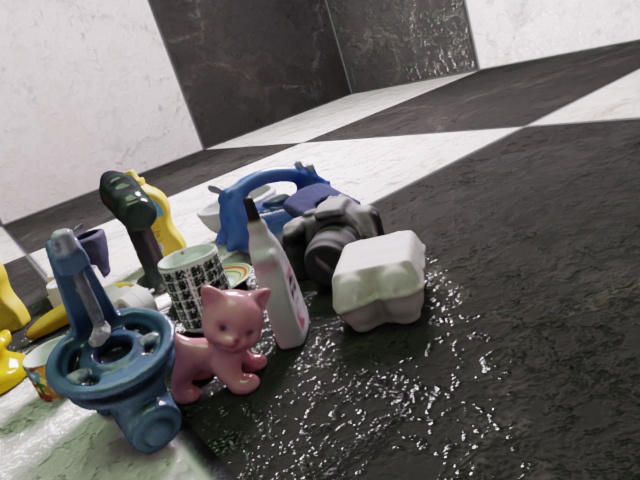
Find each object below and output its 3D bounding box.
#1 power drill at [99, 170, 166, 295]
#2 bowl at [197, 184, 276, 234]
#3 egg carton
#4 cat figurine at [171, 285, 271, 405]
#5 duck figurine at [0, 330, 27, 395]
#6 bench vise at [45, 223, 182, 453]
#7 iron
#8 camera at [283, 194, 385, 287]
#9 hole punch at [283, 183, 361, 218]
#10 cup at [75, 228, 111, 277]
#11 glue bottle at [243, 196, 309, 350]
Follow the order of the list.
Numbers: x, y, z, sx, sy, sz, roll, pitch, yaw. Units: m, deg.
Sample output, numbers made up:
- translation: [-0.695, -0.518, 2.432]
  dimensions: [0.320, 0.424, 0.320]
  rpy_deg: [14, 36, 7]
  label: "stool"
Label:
- translation: [-0.315, -0.016, 0.986]
  dimensions: [0.076, 0.209, 0.228]
  rpy_deg: [-26, 19, -23]
  label: "power drill"
- translation: [-0.158, -0.050, 1.157]
  dimensions: [0.167, 0.075, 0.167]
  rpy_deg: [-16, 18, 6]
  label: "bowl"
- translation: [0.071, 0.043, 0.663]
  dimensions: [0.107, 0.069, 0.150]
  rpy_deg: [-13, 18, 15]
  label: "egg carton"
- translation: [-0.106, 0.097, 0.592]
  dimensions: [0.127, 0.118, 0.067]
  rpy_deg: [-14, 18, 13]
  label: "cat figurine"
- translation: [-0.455, 0.165, 0.777]
  dimensions: [0.077, 0.086, 0.105]
  rpy_deg: [-7, 20, 30]
  label: "duck figurine"
- translation: [-0.231, 0.090, 0.564]
  dimensions: [0.206, 0.220, 0.122]
  rpy_deg: [-2, 24, 41]
  label: "bench vise"
- translation: [-0.072, -0.072, 1.030]
  dimensions: [0.259, 0.141, 0.118]
  rpy_deg: [-24, 19, -19]
  label: "iron"
- translation: [0.007, 0.003, 0.795]
  dimensions: [0.143, 0.101, 0.137]
  rpy_deg: [-11, 19, 21]
  label: "camera"
- translation: [0.010, -0.045, 0.952]
  dimensions: [0.100, 0.091, 0.109]
  rpy_deg: [2, 26, 47]
  label: "hole punch"
- translation: [-0.479, 0.040, 1.164]
  dimensions: [0.118, 0.095, 0.091]
  rpy_deg: [-26, 19, -24]
  label: "cup"
- translation: [-0.054, 0.032, 0.645]
  dimensions: [0.037, 0.173, 0.078]
  rpy_deg: [-16, 18, 5]
  label: "glue bottle"
